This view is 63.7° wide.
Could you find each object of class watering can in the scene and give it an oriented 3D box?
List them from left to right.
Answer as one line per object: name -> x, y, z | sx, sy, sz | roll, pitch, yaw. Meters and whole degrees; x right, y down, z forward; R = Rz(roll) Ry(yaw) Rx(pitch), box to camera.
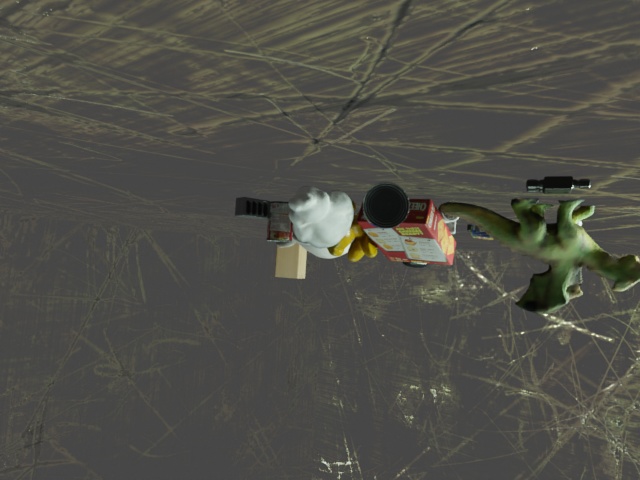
watering can -> -0.030, -0.009, 1.531 | 0.347, 0.106, 0.221 | 1, 159, 29

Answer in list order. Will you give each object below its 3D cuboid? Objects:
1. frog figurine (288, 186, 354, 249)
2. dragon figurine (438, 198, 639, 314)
frog figurine -> 0.003, -0.053, 1.060 | 0.137, 0.124, 0.157 | -29, 166, -2
dragon figurine -> 0.459, 0.035, 1.078 | 0.410, 0.243, 0.122 | 0, 179, 15
